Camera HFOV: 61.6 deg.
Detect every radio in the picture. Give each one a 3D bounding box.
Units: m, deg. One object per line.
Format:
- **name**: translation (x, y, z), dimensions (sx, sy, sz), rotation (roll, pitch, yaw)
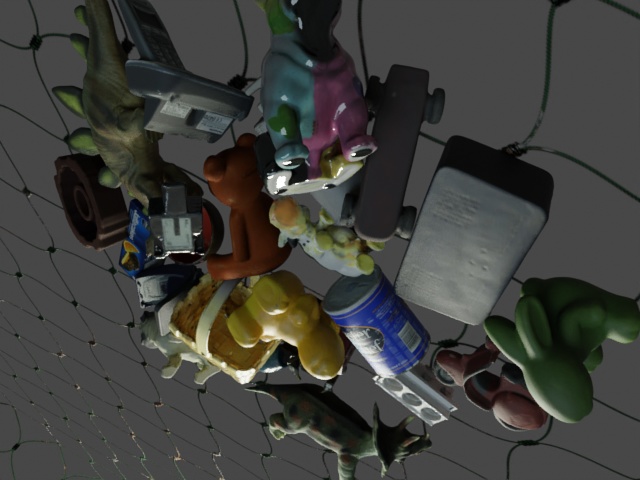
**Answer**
- **radio**: translation (0.181, -0.001, 0.658), dimensions (0.131, 0.073, 0.229), rotation (22, 138, 11)

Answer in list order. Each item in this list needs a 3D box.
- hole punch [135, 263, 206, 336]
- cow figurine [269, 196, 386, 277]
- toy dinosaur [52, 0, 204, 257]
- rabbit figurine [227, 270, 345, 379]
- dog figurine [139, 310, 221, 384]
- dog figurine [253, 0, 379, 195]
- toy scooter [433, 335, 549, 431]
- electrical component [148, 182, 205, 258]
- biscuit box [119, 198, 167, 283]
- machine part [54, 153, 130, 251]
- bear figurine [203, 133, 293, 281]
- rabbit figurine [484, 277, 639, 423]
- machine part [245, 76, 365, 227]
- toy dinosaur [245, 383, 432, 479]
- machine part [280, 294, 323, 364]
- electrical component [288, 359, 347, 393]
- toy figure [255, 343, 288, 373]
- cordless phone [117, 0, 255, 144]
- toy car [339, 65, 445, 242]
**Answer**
- **hole punch**: translation (-0.279, 0.098, 1.005), dimensions (0.092, 0.116, 0.142), rotation (40, 144, 23)
- **cow figurine**: translation (-0.002, -0.004, 0.753), dimensions (0.167, 0.068, 0.098), rotation (28, 158, -14)
- **toy dinosaur**: translation (-0.276, -0.180, 0.749), dimensions (0.199, 0.105, 0.470), rotation (16, 123, 22)
- **rabbit figurine**: translation (-0.030, 0.137, 0.810), dimensions (0.173, 0.162, 0.122), rotation (43, 105, 17)
- **dog figurine**: translation (-0.281, 0.204, 1.136), dimensions (0.172, 0.121, 0.191), rotation (21, -178, -32)
- **dog figurine**: translation (-0.020, -0.171, 0.553), dimensions (0.191, 0.108, 0.219), rotation (142, 119, -73)
- **toy scooter**: translation (0.265, 0.202, 0.793), dimensions (0.184, 0.075, 0.135), rotation (29, 137, 12)
- **electrical component**: translation (-0.195, -0.034, 0.725), dimensions (0.075, 0.048, 0.119), rotation (-6, 127, -10)
- **biscuit box**: translation (-0.308, -0.003, 0.957), dimensions (0.063, 0.059, 0.202), rotation (44, 138, 10)
- **machine part**: translation (-0.391, -0.068, 0.920), dimensions (0.180, 0.056, 0.179), rotation (26, 128, 38)
- **bear figurine**: translation (-0.120, -0.044, 0.770), dimensions (0.132, 0.120, 0.195), rotation (-3, 125, 38)
- **rabbit figurine**: translation (0.285, 0.122, 0.633), dimensions (0.159, 0.170, 0.121), rotation (35, 137, -2)
- **machine part**: translation (0.001, -0.102, 0.672), dimensions (0.079, 0.079, 0.243), rotation (-26, 111, 44)
- **toy dinosaur**: translation (0.013, 0.352, 1.061), dimensions (0.405, 0.131, 0.192), rotation (25, 125, 17)
- **machine part**: translation (-0.025, 0.159, 0.938), dimensions (0.039, 0.084, 0.138), rotation (45, 134, 35)
- **electrical component**: translation (-0.007, 0.243, 1.017), dimensions (0.102, 0.045, 0.078), rotation (28, 139, 7)
- **toy figure**: translation (-0.124, 0.239, 1.075), dimensions (0.155, 0.058, 0.064), rotation (-17, 141, 37)
- **cordless phone**: translation (-0.177, -0.221, 0.668), dimensions (0.089, 0.146, 0.184), rotation (-39, 66, 31)
- **toy car**: translation (0.080, -0.093, 0.612), dimensions (0.089, 0.053, 0.202), rotation (11, 111, 4)
